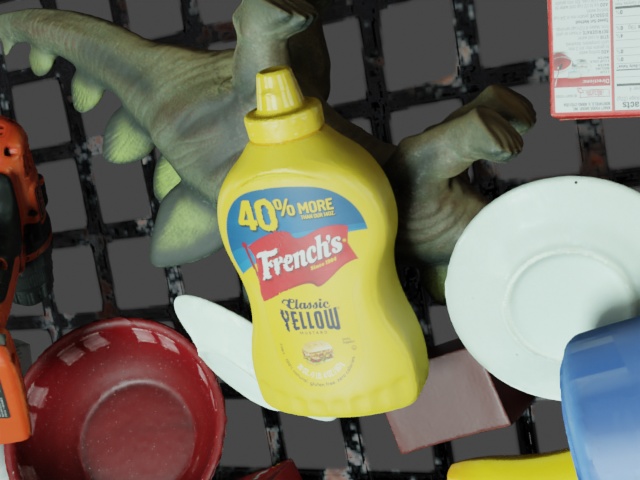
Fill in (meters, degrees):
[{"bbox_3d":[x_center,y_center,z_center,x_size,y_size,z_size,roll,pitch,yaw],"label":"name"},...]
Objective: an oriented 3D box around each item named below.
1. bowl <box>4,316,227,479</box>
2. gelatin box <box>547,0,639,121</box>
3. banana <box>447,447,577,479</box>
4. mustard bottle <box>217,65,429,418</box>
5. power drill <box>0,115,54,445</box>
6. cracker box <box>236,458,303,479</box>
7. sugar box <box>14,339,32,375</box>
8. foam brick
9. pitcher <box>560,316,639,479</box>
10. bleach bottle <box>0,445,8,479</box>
[{"bbox_3d":[-0.139,0.139,0.759,0.162,0.055,0.162,-3,70,9],"label":"bowl"},{"bbox_3d":[0.161,-0.110,0.571,0.073,0.030,0.089,1,102,27],"label":"gelatin box"},{"bbox_3d":[0.163,0.121,0.626,0.198,0.037,0.070,-40,60,29],"label":"banana"},{"bbox_3d":[-0.004,0.001,0.573,0.096,0.058,0.191,-3,112,24],"label":"mustard bottle"},{"bbox_3d":[-0.216,0.038,0.717,0.057,0.187,0.184,-3,141,-5],"label":"power drill"},{"bbox_3d":[-0.077,0.270,0.774,0.214,0.072,0.164,-28,89,30],"label":"cracker box"},{"bbox_3d":[-0.275,0.167,0.874,0.093,0.048,0.176,4,100,27],"label":"sugar box"},{"bbox_3d":[0.082,0.091,0.653,0.078,0.051,0.053,-22,89,31],"label":"foam brick"},{"bbox_3d":[0.240,0.079,0.468,0.243,0.149,0.145,-16,127,22],"label":"pitcher"},{"bbox_3d":[-0.285,0.067,0.748,0.103,0.068,0.251,-2,120,12],"label":"bleach bottle"}]
